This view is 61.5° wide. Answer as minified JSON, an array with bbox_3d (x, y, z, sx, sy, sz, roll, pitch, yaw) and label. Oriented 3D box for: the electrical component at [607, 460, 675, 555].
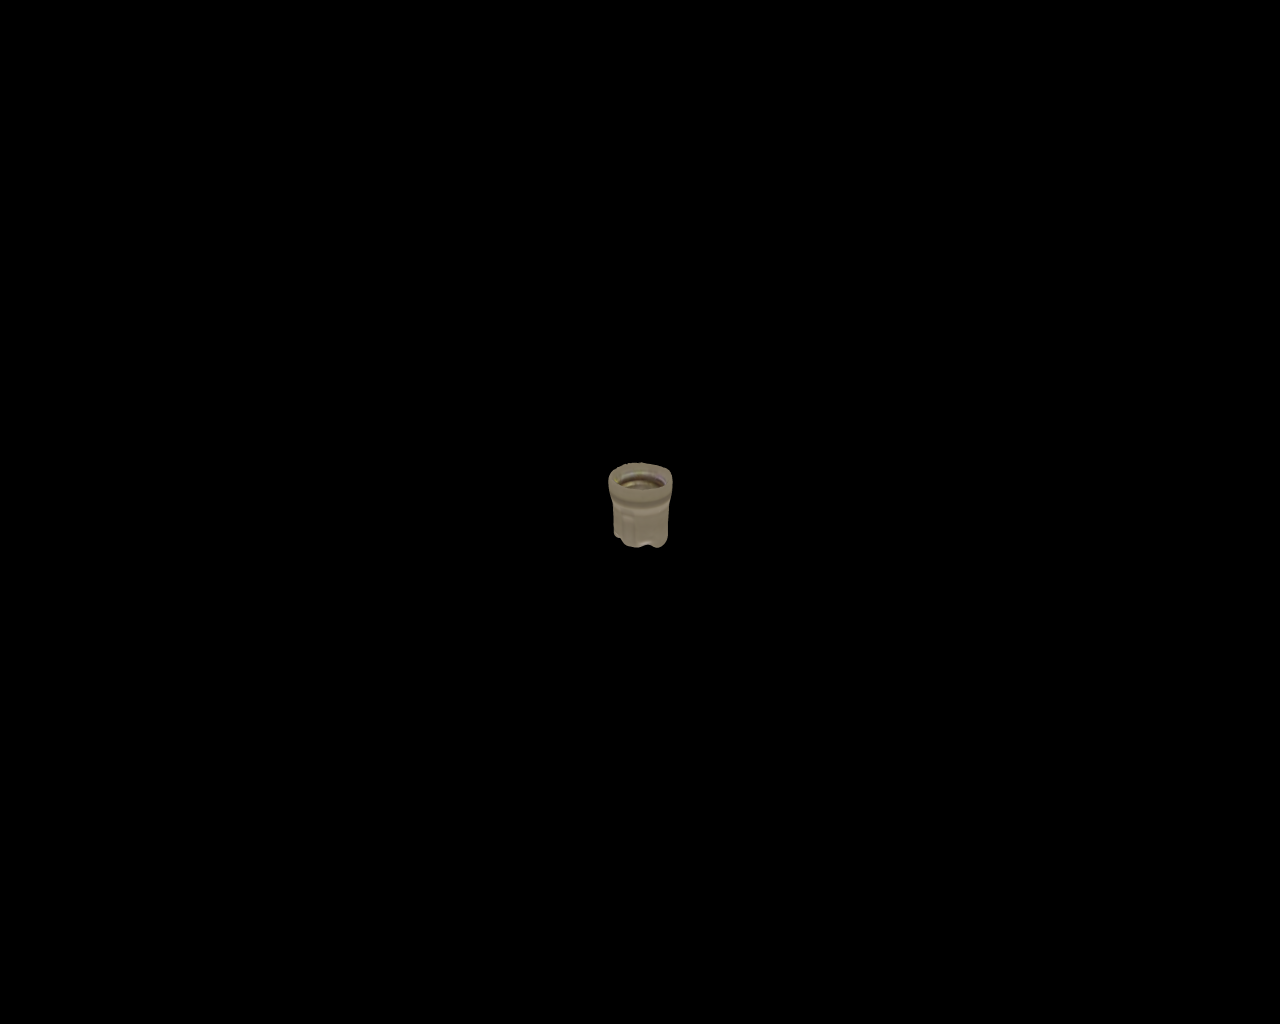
[{"bbox_3d":[0.001,-0.003,0.650,0.040,0.046,0.040,0,29,0],"label":"electrical component"}]
